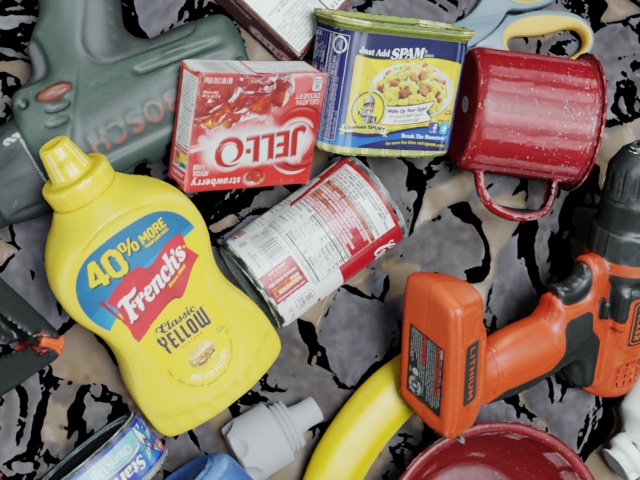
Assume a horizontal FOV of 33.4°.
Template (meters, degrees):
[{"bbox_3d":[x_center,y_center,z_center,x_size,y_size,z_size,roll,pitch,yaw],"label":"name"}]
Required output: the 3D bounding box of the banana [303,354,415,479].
[{"bbox_3d":[0.044,0.126,0.706,0.197,0.037,0.069,-41,99,-11],"label":"banana"}]

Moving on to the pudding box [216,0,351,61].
[{"bbox_3d":[-0.029,-0.185,0.693,0.113,0.039,0.090,43,78,-12],"label":"pudding box"}]

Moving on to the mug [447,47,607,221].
[{"bbox_3d":[0.131,-0.071,0.704,0.081,0.093,0.117,6,88,-9],"label":"mug"}]

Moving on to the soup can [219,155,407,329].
[{"bbox_3d":[-0.004,0.001,0.681,0.102,0.068,0.068,-36,97,-11],"label":"soup can"}]

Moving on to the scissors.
[{"bbox_3d":[0.094,-0.158,0.734,0.201,0.016,0.096,2,87,-13],"label":"scissors"}]

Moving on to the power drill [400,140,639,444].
[{"bbox_3d":[0.142,0.037,0.672,0.187,0.057,0.184,-14,120,-26],"label":"power drill"}]

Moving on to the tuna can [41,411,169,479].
[{"bbox_3d":[-0.134,0.142,0.639,0.086,0.086,0.034,-39,96,-11],"label":"tuna can"}]

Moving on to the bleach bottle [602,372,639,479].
[{"bbox_3d":[0.309,0.090,0.758,0.250,0.068,0.102,-36,97,-9],"label":"bleach bottle"}]

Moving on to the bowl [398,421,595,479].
[{"bbox_3d":[0.108,0.198,0.710,0.162,0.055,0.162,0,89,-13],"label":"bowl"}]

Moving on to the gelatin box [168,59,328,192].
[{"bbox_3d":[-0.042,-0.069,0.638,0.089,0.030,0.073,-5,118,-33],"label":"gelatin box"}]

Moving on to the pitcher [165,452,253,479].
[{"bbox_3d":[-0.016,0.246,0.638,0.149,0.145,0.243,-40,95,-5],"label":"pitcher"}]

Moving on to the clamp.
[{"bbox_3d":[-0.232,0.055,0.581,0.209,0.036,0.164,28,52,-46],"label":"clamp"}]

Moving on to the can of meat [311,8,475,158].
[{"bbox_3d":[0.042,-0.099,0.682,0.101,0.058,0.084,0,108,-28],"label":"can of meat"}]

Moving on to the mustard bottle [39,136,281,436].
[{"bbox_3d":[-0.105,0.020,0.629,0.096,0.058,0.191,-36,119,-12],"label":"mustard bottle"}]
